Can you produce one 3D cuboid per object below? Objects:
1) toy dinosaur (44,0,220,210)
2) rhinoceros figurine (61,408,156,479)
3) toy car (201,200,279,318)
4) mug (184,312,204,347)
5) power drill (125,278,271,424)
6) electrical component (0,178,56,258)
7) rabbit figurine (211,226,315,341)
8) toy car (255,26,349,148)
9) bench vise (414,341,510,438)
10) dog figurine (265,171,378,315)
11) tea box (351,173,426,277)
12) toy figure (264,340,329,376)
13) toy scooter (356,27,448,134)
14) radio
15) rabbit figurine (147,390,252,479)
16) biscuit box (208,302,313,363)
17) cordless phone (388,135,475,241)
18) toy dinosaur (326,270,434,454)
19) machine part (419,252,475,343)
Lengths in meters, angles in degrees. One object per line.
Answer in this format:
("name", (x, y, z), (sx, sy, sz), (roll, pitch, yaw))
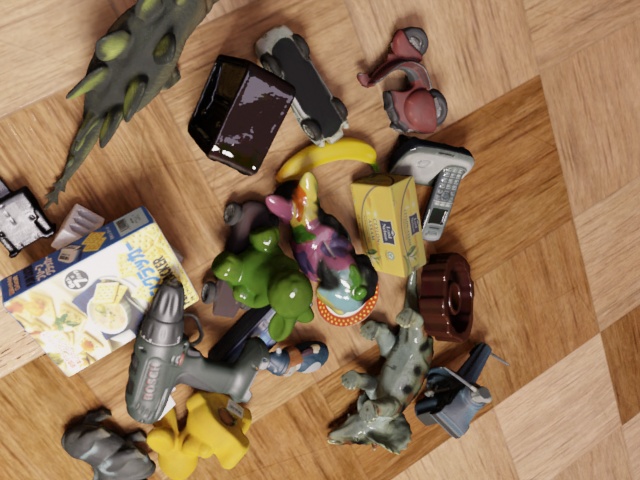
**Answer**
("toy dinosaur", (-0.249, -0.221, 0.699), (0.105, 0.199, 0.471), (32, 125, -16))
("rhinoceros figurine", (-0.347, 0.373, 0.906), (0.112, 0.073, 0.190), (-40, 116, -8))
("toy car", (-0.136, 0.030, 0.899), (0.089, 0.053, 0.202), (13, 97, -38))
("mug", (-0.249, 0.152, 0.877), (0.109, 0.081, 0.107), (-22, 108, -21))
("power drill", (-0.181, 0.175, 0.815), (0.207, 0.086, 0.232), (15, 106, -41))
("electrical component", (-0.439, -0.043, 0.759), (0.075, 0.048, 0.119), (-30, 116, -12))
("rabbit figurine", (-0.071, 0.078, 0.820), (0.121, 0.170, 0.158), (-29, 117, -22))
("toy car", (-0.026, -0.242, 0.857), (0.073, 0.056, 0.201), (-40, 113, -11))
("bench vise", (0.289, 0.286, 1.088), (0.129, 0.223, 0.240), (38, 56, 13))
("dog figurine", (-0.002, -0.003, 0.880), (0.108, 0.192, 0.219), (-33, 130, -3))
("tea box", (0.122, -0.028, 0.953), (0.068, 0.098, 0.169), (-26, 112, -35))
("toy figure", (-0.044, 0.211, 0.957), (0.154, 0.058, 0.064), (0, 114, -53))
("toy scooter", (0.135, -0.255, 0.911), (0.135, 0.075, 0.183), (-25, 110, -14))
("radio", (-0.119, -0.178, 0.747), (0.073, 0.230, 0.131), (23, 100, -25))
("rabbit figurine", (-0.223, 0.349, 0.930), (0.162, 0.122, 0.173), (36, 109, -24))
("biscuit box", (-0.107, 0.158, 0.943), (0.202, 0.063, 0.059), (-46, 117, -3))
("cordless phone", (0.186, -0.090, 0.978), (0.146, 0.089, 0.184), (6, 107, -24))
("toy dinosaur", (0.156, 0.248, 1.053), (0.192, 0.131, 0.404), (36, 82, -46))
("machine part", (0.243, 0.109, 1.026), (0.179, 0.056, 0.179), (6, 83, -56))
